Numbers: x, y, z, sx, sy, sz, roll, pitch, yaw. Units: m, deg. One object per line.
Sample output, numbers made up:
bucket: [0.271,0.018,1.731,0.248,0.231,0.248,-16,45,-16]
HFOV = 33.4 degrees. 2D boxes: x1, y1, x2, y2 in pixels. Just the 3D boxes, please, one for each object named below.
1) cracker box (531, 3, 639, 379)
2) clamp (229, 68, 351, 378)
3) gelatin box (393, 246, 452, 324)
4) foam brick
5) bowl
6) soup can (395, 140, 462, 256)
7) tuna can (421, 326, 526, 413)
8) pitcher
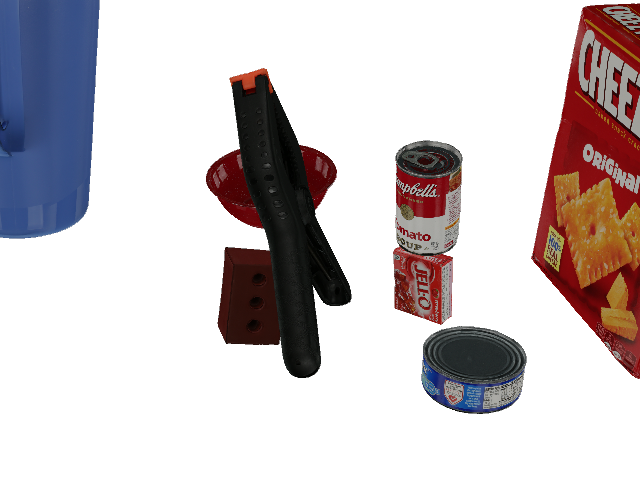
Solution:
cracker box: [0.225,-0.036,0.743,0.072,0.214,0.164,-6,33,-16]
clamp: [-0.021,-0.020,0.778,0.036,0.210,0.164,-13,6,12]
gelatin box: [0.130,0.055,1.361,0.073,0.089,0.030,18,34,35]
foam brick: [-0.063,0.051,0.983,0.053,0.078,0.051,3,14,-14]
bowl: [-0.060,-0.061,1.325,0.162,0.055,0.162,-2,33,1]
soup can: [0.111,-0.043,1.111,0.068,0.102,0.068,-2,36,1]
tuna can: [0.127,0.108,0.892,0.086,0.034,0.086,1,26,-1]
pitcher: [-0.232,-0.124,0.804,0.145,0.243,0.148,26,33,35]
